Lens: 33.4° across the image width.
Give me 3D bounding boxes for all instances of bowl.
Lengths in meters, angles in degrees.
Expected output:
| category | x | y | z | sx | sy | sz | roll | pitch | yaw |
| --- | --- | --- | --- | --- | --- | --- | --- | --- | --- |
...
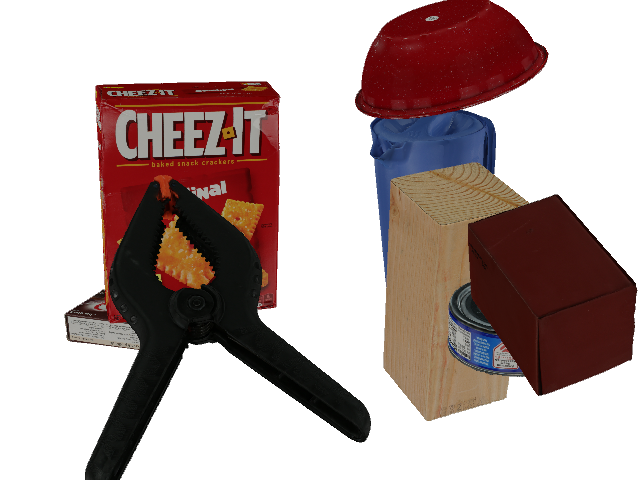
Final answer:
| category | x | y | z | sx | sy | sz | roll | pitch | yaw |
| --- | --- | --- | --- | --- | --- | --- | --- | --- | --- |
| bowl | 0.099 | -0.156 | 0.867 | 0.162 | 0.055 | 0.162 | -15 | 24 | 7 |

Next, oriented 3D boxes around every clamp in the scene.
| category | x | y | z | sx | sy | sz | roll | pitch | yaw |
| --- | --- | --- | --- | --- | --- | --- | --- | --- | --- |
| clamp | -0.064 | 0.050 | 0.649 | 0.164 | 0.210 | 0.036 | -4 | -33 | -11 |

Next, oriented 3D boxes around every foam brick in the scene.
| category | x | y | z | sx | sy | sz | roll | pitch | yaw |
| --- | --- | --- | --- | --- | --- | --- | --- | --- | --- |
| foam brick | 0.110 | 0.025 | 0.516 | 0.051 | 0.053 | 0.078 | -17 | 40 | -9 |

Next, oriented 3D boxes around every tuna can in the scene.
| category | x | y | z | sx | sy | sz | roll | pitch | yaw |
| --- | --- | --- | --- | --- | --- | --- | --- | --- | --- |
| tuna can | 0.130 | 0.057 | 0.731 | 0.086 | 0.034 | 0.086 | -3 | 25 | 1 |

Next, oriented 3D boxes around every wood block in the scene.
| category | x | y | z | sx | sy | sz | roll | pitch | yaw |
| --- | --- | --- | --- | --- | --- | --- | --- | --- | --- |
| wood block | 0.118 | 0.046 | 0.958 | 0.090 | 0.206 | 0.091 | -12 | 33 | -20 |

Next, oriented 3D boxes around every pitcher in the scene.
| category | x | y | z | sx | sy | sz | roll | pitch | yaw |
| --- | --- | --- | --- | --- | --- | --- | --- | --- | --- |
| pitcher | 0.139 | -0.034 | 1.281 | 0.149 | 0.243 | 0.145 | -1 | 24 | 6 |

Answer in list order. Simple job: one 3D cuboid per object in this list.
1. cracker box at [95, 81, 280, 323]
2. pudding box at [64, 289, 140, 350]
| category | x | y | z | sx | sy | sz | roll | pitch | yaw |
| --- | --- | --- | --- | --- | --- | --- | --- | --- | --- |
| cracker box | -0.122 | -0.036 | 0.997 | 0.164 | 0.214 | 0.072 | -4 | 21 | -15 |
| pudding box | -0.224 | 0.091 | 1.235 | 0.114 | 0.039 | 0.090 | 3 | 16 | 18 |
